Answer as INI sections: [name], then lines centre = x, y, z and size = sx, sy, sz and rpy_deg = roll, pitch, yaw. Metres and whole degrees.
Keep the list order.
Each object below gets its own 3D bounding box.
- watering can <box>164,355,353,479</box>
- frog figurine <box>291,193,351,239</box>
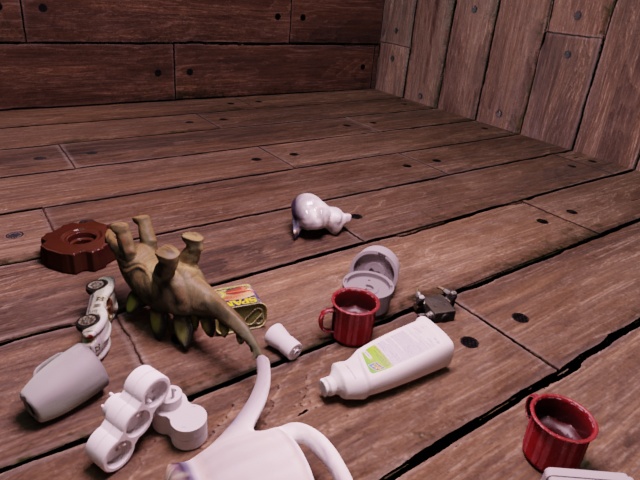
[watering can]
centre = -0.092, 0.290, 0.661
size = 0.225, 0.102, 0.353
rpy_deg = -10, 31, -26
[frog figurine]
centre = 0.004, -0.070, 1.384
size = 0.159, 0.122, 0.138
rpy_deg = -8, 7, 0
